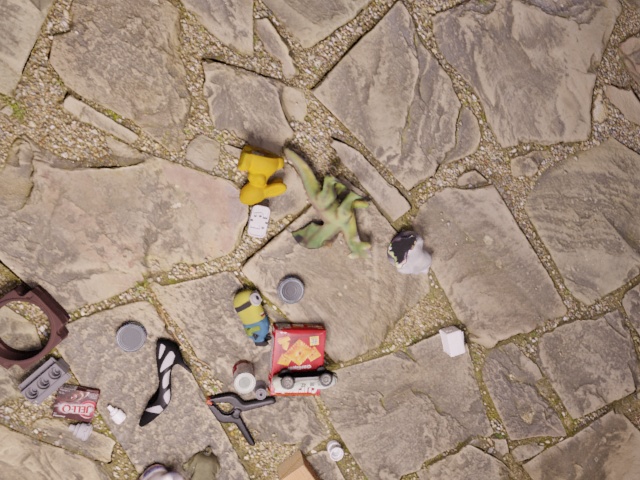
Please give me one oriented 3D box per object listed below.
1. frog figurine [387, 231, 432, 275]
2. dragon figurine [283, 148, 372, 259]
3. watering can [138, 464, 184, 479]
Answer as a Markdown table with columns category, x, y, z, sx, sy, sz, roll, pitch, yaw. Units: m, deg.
| category | x | y | z | sx | sy | sz | roll | pitch | yaw |
| --- | --- | --- | --- | --- | --- | --- | --- | --- | --- |
| frog figurine | 0.297 | 0.045 | 1.672 | 0.158 | 0.123 | 0.138 | 22 | 81 | -49 |
| dragon figurine | 0.005 | -0.080 | 1.596 | 0.410 | 0.123 | 0.242 | 33 | 96 | -3 |
| watering can | -0.497 | 0.816 | 1.491 | 0.103 | 0.226 | 0.348 | 30 | 89 | -31 |
